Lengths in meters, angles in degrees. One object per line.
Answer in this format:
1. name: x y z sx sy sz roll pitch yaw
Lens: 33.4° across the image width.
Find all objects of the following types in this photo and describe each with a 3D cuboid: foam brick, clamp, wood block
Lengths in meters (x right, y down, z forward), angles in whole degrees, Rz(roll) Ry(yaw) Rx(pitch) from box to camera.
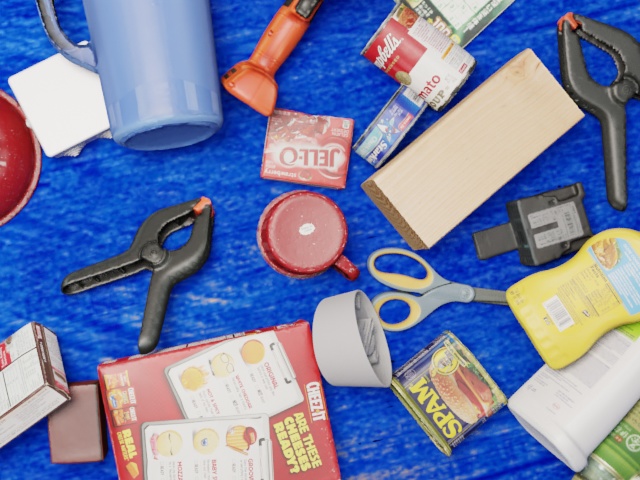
1. foam brick: -0.243 0.181 1.068 0.051 0.053 0.078 -5 88 -5
2. clamp: 0.330 -0.158 1.131 0.164 0.036 0.210 -31 92 -5
3. clamp: -0.175 0.021 1.072 0.120 0.039 0.171 28 66 10
4. wood block: 0.152 -0.090 1.088 0.206 0.090 0.091 -40 93 -5

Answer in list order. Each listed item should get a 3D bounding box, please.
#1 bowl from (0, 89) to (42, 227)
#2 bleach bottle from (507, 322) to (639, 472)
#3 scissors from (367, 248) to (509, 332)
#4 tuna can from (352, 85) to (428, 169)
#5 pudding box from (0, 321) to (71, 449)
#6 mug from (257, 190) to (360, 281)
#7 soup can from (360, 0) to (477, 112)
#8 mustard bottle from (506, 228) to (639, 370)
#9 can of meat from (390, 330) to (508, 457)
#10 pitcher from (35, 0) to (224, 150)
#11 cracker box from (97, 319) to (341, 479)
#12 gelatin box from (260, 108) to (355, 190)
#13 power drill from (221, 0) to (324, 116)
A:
1. bowl: -0.363 -0.084 1.061 0.162 0.055 0.162 0 89 -5
2. bleach bottle: 0.314 0.115 1.095 0.251 0.103 0.068 -43 126 -5
3. scissors: 0.138 0.072 1.121 0.201 0.016 0.096 23 89 -3
4. tuna can: 0.071 -0.115 1.084 0.034 0.086 0.086 38 86 -2
5. pudding box: -0.302 0.145 1.036 0.113 0.090 0.039 -36 137 10
6. mug: -0.007 0.001 1.077 0.117 0.081 0.093 42 86 -3
7. soup can: 0.102 -0.188 1.097 0.102 0.068 0.068 37 86 -4
8. mustard bottle: 0.290 0.043 1.070 0.191 0.058 0.096 -32 78 5
9. can of meat: 0.130 0.156 1.099 0.084 0.057 0.102 -38 92 -7
10. pitcher: -0.175 -0.213 1.027 0.149 0.144 0.243 -16 81 36
11. cracker box: -0.101 0.181 1.072 0.213 0.072 0.164 -12 91 -6
12. gelatin box: -0.013 -0.094 1.104 0.089 0.030 0.073 8 89 -4
13. power drill: -0.022 -0.212 1.038 0.057 0.184 0.188 34 95 -12
